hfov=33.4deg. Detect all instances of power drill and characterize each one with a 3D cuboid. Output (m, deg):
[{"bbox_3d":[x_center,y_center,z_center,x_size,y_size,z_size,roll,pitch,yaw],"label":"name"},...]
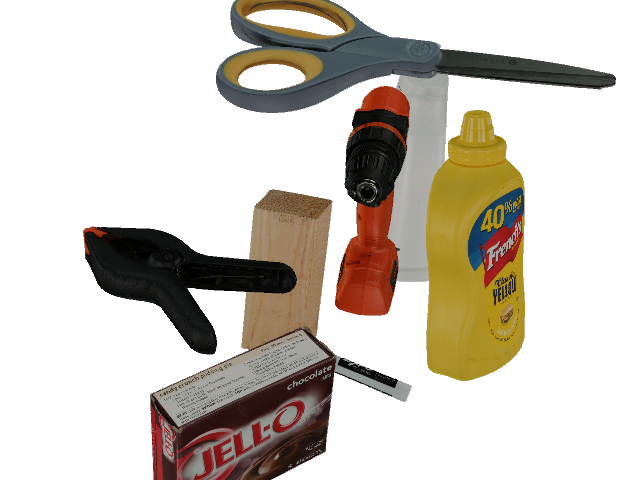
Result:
[{"bbox_3d":[0.048,-0.027,0.974,0.057,0.188,0.184,9,32,6],"label":"power drill"}]

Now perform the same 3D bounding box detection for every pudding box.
[{"bbox_3d":[-0.047,0.112,0.648,0.113,0.090,0.039,-24,49,-30],"label":"pudding box"}]

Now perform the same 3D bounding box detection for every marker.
[{"bbox_3d":[0.035,0.136,1.108,0.121,0.020,0.020,22,3,8],"label":"marker"}]

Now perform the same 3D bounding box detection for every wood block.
[{"bbox_3d":[-0.047,0.046,1.461,0.090,0.206,0.090,11,22,10],"label":"wood block"}]

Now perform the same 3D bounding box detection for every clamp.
[{"bbox_3d":[-0.107,0.025,0.826,0.172,0.039,0.120,28,31,30],"label":"clamp"}]

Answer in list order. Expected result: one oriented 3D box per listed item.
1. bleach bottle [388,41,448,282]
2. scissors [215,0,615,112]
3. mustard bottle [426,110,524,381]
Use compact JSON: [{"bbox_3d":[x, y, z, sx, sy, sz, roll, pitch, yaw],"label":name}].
[{"bbox_3d":[0.104,-0.087,1.157,0.068,0.251,0.102,0,26,-9],"label":"bleach bottle"},{"bbox_3d":[0.035,-0.082,0.533,0.202,0.096,0.016,21,-37,21],"label":"scissors"},{"bbox_3d":[0.114,0.000,0.781,0.058,0.192,0.096,15,28,39],"label":"mustard bottle"}]
